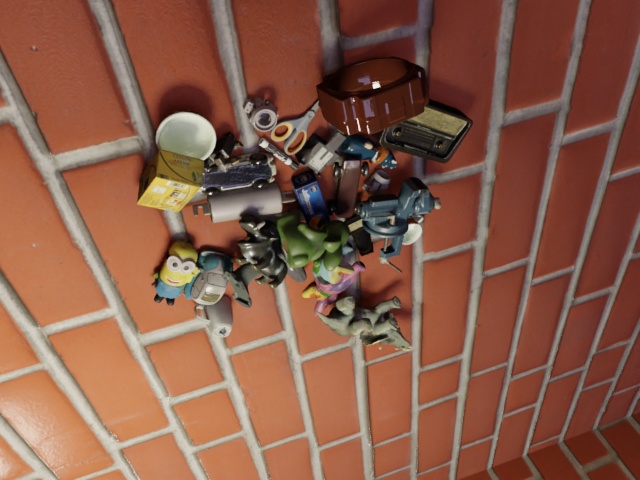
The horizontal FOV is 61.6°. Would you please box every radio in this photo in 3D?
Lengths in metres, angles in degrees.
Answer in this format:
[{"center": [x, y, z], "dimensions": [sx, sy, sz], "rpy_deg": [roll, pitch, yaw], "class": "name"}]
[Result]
[{"center": [0.241, -0.273, 1.296], "dimensions": [0.229, 0.073, 0.131], "rpy_deg": [11, 122, -28], "class": "radio"}]

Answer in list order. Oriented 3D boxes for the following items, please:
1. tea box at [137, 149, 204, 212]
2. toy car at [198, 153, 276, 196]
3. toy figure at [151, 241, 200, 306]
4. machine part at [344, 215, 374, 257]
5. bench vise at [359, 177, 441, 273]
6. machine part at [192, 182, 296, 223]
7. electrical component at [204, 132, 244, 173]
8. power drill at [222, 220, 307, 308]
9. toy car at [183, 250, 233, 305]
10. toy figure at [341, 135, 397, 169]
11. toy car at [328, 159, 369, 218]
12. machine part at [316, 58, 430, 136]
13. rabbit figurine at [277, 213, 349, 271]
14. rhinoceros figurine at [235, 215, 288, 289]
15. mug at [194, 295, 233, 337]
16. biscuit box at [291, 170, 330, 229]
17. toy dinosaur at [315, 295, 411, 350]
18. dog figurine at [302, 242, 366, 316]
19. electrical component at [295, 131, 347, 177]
[{"center": [-0.321, -0.122, 1.144], "dimensions": [0.098, 0.068, 0.170], "rpy_deg": [13, 159, -30], "class": "tea box"}, {"center": [-0.198, -0.153, 1.233], "dimensions": [0.202, 0.056, 0.073], "rpy_deg": [-11, 123, -15], "class": "toy car"}, {"center": [-0.364, 0.081, 1.338], "dimensions": [0.082, 0.089, 0.180], "rpy_deg": [1, 136, -37], "class": "toy figure"}, {"center": [0.113, -0.014, 1.478], "dimensions": [0.084, 0.039, 0.138], "rpy_deg": [-32, 130, -6], "class": "machine part"}, {"center": [0.201, -0.043, 1.395], "dimensions": [0.224, 0.129, 0.240], "rpy_deg": [-15, 129, -25], "class": "bench vise"}, {"center": [-0.179, -0.091, 1.275], "dimensions": [0.243, 0.079, 0.079], "rpy_deg": [-10, 130, -13], "class": "machine part"}, {"center": [-0.211, -0.189, 1.176], "dimensions": [0.078, 0.102, 0.045], "rpy_deg": [-23, 129, 28], "class": "electrical component"}, {"center": [-0.136, 0.080, 1.381], "dimensions": [0.207, 0.086, 0.231], "rpy_deg": [-39, 128, -23], "class": "power drill"}, {"center": [-0.287, 0.110, 1.376], "dimensions": [0.109, 0.103, 0.161], "rpy_deg": [19, 116, -32], "class": "toy car"}, {"center": [0.126, -0.214, 1.306], "dimensions": [0.154, 0.064, 0.057], "rpy_deg": [14, 104, -29], "class": "toy figure"}, {"center": [0.069, -0.131, 1.342], "dimensions": [0.089, 0.053, 0.202], "rpy_deg": [-1, 140, -5], "class": "toy car"}, {"center": [0.108, -0.307, 1.124], "dimensions": [0.201, 0.202, 0.087], "rpy_deg": [-24, 124, -11], "class": "machine part"}, {"center": [-0.003, -0.004, 1.298], "dimensions": [0.170, 0.159, 0.121], "rpy_deg": [-18, 123, -15], "class": "rabbit figurine"}, {"center": [-0.136, 0.028, 1.272], "dimensions": [0.112, 0.073, 0.190], "rpy_deg": [-46, 124, -25], "class": "rhinoceros figurine"}, {"center": [-0.282, 0.206, 1.450], "dimensions": [0.109, 0.107, 0.080], "rpy_deg": [16, 118, -33], "class": "mug"}, {"center": [-0.016, -0.077, 1.360], "dimensions": [0.063, 0.059, 0.202], "rpy_deg": [-22, 131, -3], "class": "biscuit box"}, {"center": [0.107, 0.242, 1.587], "dimensions": [0.404, 0.131, 0.192], "rpy_deg": [14, 144, -31], "class": "toy dinosaur"}, {"center": [0.014, 0.114, 1.485], "dimensions": [0.191, 0.109, 0.219], "rpy_deg": [0, 135, -51], "class": "dog figurine"}, {"center": [0.006, -0.214, 1.268], "dimensions": [0.074, 0.048, 0.119], "rpy_deg": [26, 114, -35], "class": "electrical component"}]
